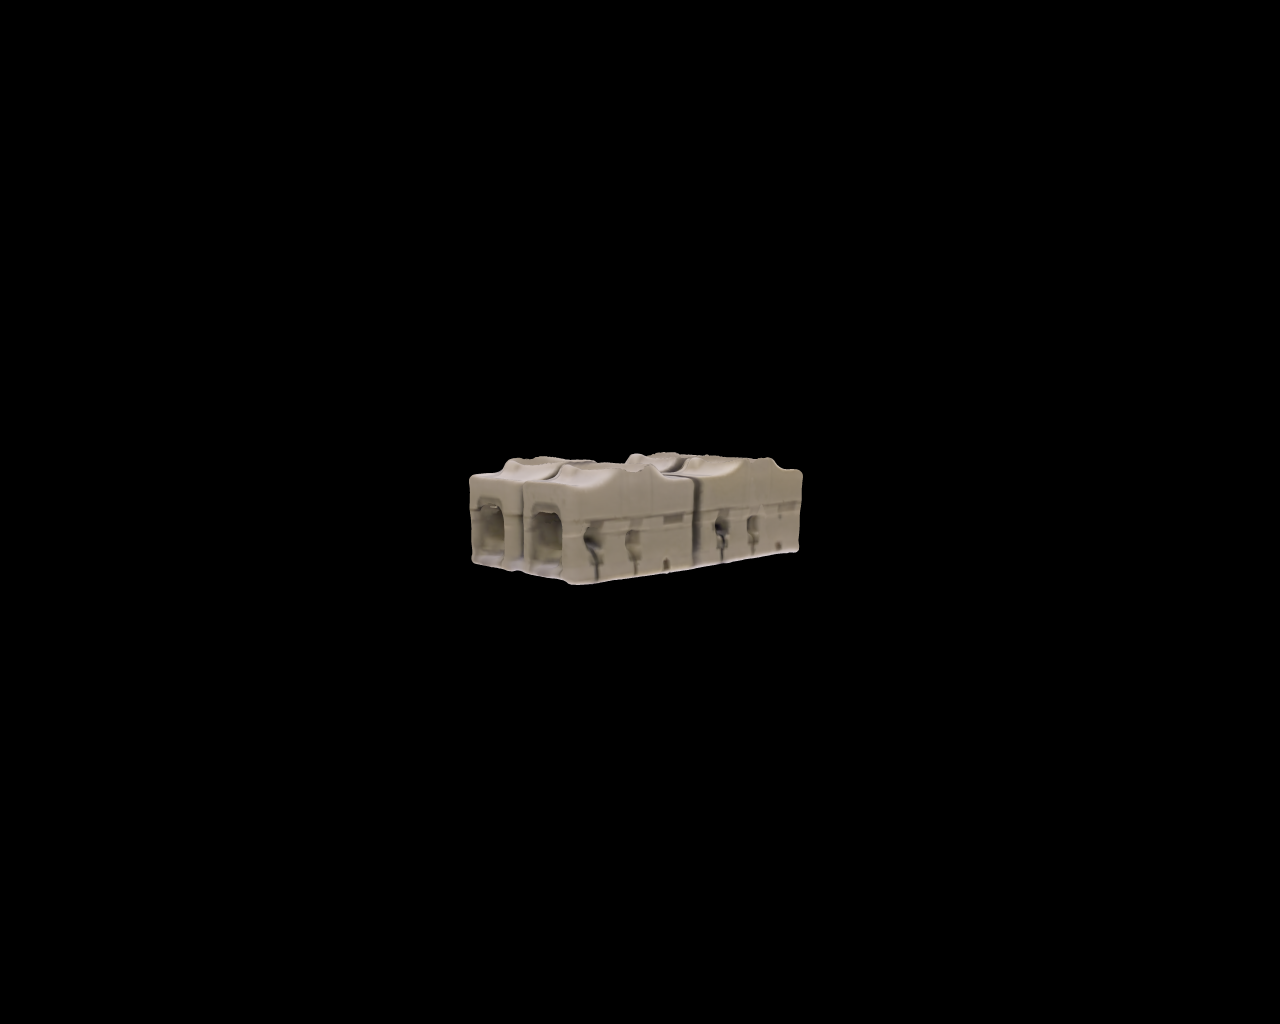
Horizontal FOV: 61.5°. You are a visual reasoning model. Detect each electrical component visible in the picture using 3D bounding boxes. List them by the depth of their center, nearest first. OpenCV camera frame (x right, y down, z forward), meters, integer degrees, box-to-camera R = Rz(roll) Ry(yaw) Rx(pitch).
[{"bbox_3d":[0.001,-0.003,0.650,0.186,0.060,0.105,-5,8,-40],"label":"electrical component"}]
